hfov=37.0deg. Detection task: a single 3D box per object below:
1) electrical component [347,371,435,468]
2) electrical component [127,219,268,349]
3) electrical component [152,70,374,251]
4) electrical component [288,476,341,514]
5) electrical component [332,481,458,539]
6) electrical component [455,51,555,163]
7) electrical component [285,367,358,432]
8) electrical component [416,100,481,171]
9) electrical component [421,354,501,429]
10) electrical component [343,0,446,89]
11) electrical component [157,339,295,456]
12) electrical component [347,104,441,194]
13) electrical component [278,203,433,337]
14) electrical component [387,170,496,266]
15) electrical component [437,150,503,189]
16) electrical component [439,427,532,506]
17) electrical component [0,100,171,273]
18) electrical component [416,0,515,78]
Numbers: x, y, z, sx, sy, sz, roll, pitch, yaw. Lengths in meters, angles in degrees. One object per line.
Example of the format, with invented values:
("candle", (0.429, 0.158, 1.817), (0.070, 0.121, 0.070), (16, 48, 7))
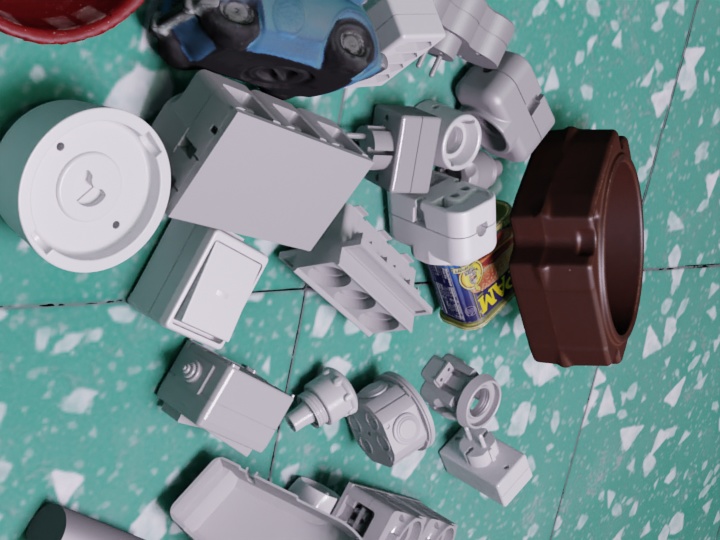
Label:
("electrical component", (0.028, 0.138, 0.991), (0.051, 0.080, 0.080), (-29, 127, -27))
("electrical component", (-0.114, 0.003, 0.798), (0.062, 0.061, 0.096), (31, 86, -48))
("electrical component", (-0.076, -0.078, 0.782), (0.150, 0.061, 0.089), (13, 119, -52))
("electrical component", (-0.064, 0.226, 0.966), (0.079, 0.043, 0.077), (30, 87, -47))
("electrical component", (0.025, 0.274, 1.032), (0.105, 0.060, 0.186), (-62, 152, -4))
("electrical component", (0.130, -0.146, 0.978), (0.059, 0.054, 0.095), (-51, 136, -15))
("electrical component", (-0.036, 0.118, 0.944), (0.062, 0.048, 0.048), (-32, 129, -22))
("electrical component", (0.073, -0.116, 0.940), (0.055, 0.047, 0.055), (-21, 122, -37))
("electrical component", (0.103, 0.123, 1.075), (0.058, 0.057, 0.078), (-52, 136, -14))
("electrical component", (0.012, -0.193, 0.831), (0.047, 0.083, 0.075), (-13, 79, -41))
("electrical component", (-0.112, 0.100, 0.846), (0.096, 0.062, 0.061), (35, 83, -47))
("electrical component", (0.019, -0.101, 0.895), (0.077, 0.047, 0.065), (-2, 110, -30))
("electrical component", (0.000, 0.000, 0.905), (0.121, 0.079, 0.063), (43, 47, -46))
("electrical component", (0.071, -0.043, 0.936), (0.054, 0.095, 0.059), (-28, 126, -34))
("electrical component", (0.105, -0.091, 0.987), (0.062, 0.043, 0.043), (-13, 117, -42))
("electrical component", (0.125, 0.188, 1.108), (0.047, 0.083, 0.075), (-43, 133, -22))
("electrical component", (-0.185, -0.059, 0.699), (0.108, 0.060, 0.108), (-21, 122, -38))
("electrical component", (0.068, -0.197, 0.894), (0.138, 0.052, 0.073), (24, 91, -47))
